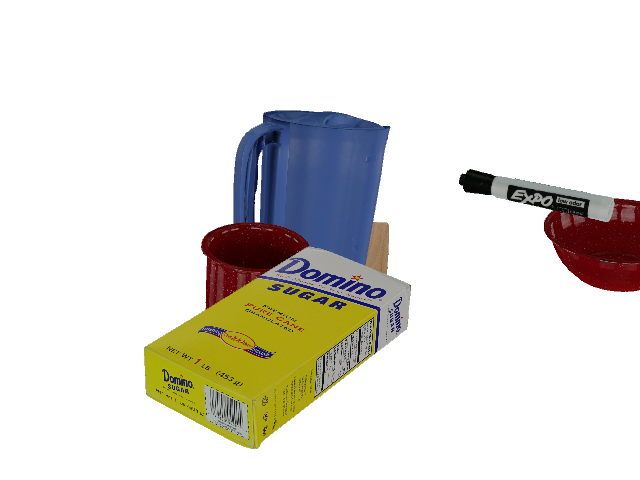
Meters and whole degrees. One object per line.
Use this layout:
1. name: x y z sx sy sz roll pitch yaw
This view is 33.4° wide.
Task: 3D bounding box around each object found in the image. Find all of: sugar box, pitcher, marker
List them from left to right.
1. sugar box: -0.024 0.064 0.718 0.093 0.048 0.175 21 37 30
2. pitcher: -0.014 -0.015 1.130 0.149 0.243 0.145 7 13 3
3. marker: 0.165 -0.036 0.826 0.121 0.020 0.020 14 6 26

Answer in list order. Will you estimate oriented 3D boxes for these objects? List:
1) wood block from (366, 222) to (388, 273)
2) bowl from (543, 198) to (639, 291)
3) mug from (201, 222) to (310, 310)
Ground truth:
1. wood block: 0.032 0.052 1.339 0.091 0.090 0.206 4 22 7
2. bowl: 0.323 0.010 1.159 0.162 0.055 0.162 -2 27 1
3. mug: -0.047 0.044 0.918 0.117 0.081 0.093 17 29 24
